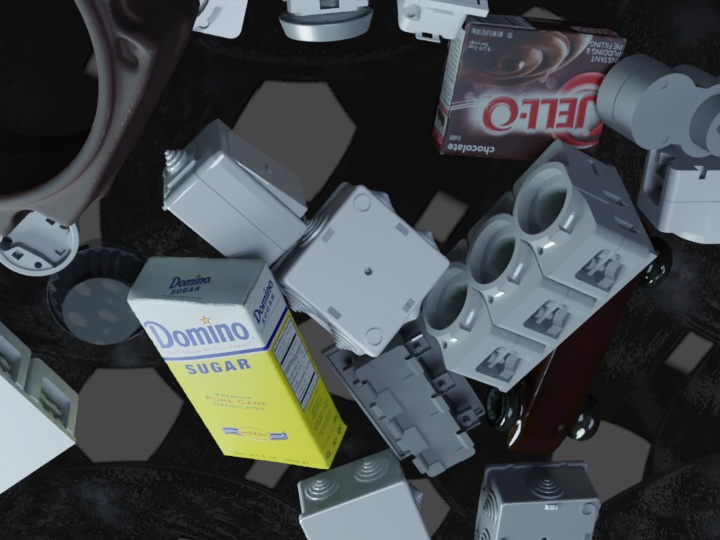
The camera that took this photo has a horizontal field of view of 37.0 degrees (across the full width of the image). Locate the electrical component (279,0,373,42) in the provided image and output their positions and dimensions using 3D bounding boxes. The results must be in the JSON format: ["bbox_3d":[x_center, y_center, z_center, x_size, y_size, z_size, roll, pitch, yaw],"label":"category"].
[{"bbox_3d":[-0.022,-0.172,0.649,0.078,0.058,0.057,-7,117,-7],"label":"electrical component"}]

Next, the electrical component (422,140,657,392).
[{"bbox_3d":[0.112,-0.002,0.725,0.062,0.089,0.150,21,127,-29],"label":"electrical component"}]

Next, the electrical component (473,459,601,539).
[{"bbox_3d":[0.147,0.208,0.893,0.100,0.048,0.099,-1,119,-9],"label":"electrical component"}]

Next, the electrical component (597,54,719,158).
[{"bbox_3d":[0.229,-0.098,0.703,0.138,0.073,0.052,3,118,-31],"label":"electrical component"}]

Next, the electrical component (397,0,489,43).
[{"bbox_3d":[0.049,-0.177,0.650,0.042,0.081,0.063,6,145,-13],"label":"electrical component"}]

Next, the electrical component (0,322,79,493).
[{"bbox_3d":[-0.277,0.077,0.738,0.089,0.061,0.150,-34,119,9],"label":"electrical component"}]

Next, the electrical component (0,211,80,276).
[{"bbox_3d":[-0.209,-0.031,0.699,0.055,0.047,0.055,-4,119,-8],"label":"electrical component"}]

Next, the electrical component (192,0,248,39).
[{"bbox_3d":[-0.111,-0.173,0.633,0.089,0.055,0.050,9,116,-15],"label":"electrical component"}]

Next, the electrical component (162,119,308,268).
[{"bbox_3d":[-0.084,-0.053,0.701,0.061,0.061,0.096,-42,117,13],"label":"electrical component"}]

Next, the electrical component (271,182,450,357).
[{"bbox_3d":[0.000,0.000,0.726,0.100,0.048,0.099,40,82,-12],"label":"electrical component"}]

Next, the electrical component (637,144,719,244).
[{"bbox_3d":[0.250,-0.055,0.765,0.089,0.050,0.055,-1,119,-9],"label":"electrical component"}]

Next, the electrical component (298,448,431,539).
[{"bbox_3d":[0.004,0.199,0.863,0.100,0.048,0.099,-20,120,2],"label":"electrical component"}]

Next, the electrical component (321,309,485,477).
[{"bbox_3d":[0.037,0.091,0.800,0.079,0.063,0.121,-30,119,7],"label":"electrical component"}]
